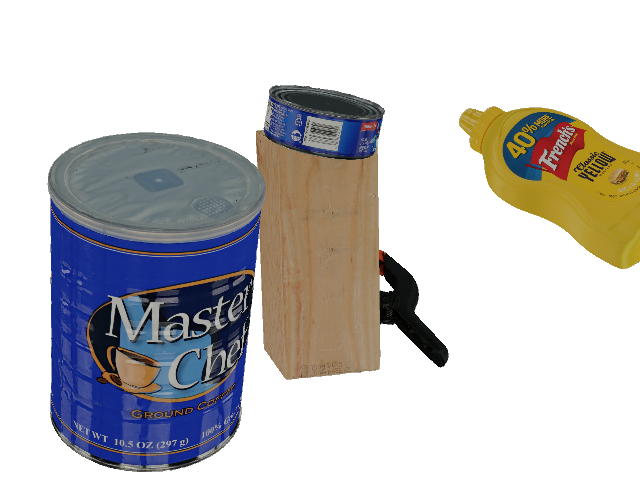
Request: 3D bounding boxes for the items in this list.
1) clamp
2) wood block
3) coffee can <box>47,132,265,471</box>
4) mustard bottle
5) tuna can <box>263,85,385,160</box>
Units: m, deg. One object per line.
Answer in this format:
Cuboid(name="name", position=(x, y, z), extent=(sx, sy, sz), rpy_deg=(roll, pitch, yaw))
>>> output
Cuboid(name="clamp", position=(0.083, 0.081, 1.194), extent=(0.120, 0.171, 0.039), rpy_deg=(7, -43, 0))
Cuboid(name="wood block", position=(-0.002, 0.008, 0.944), extent=(0.090, 0.206, 0.091), rpy_deg=(-5, 13, -14))
Cuboid(name="coffee can", position=(-0.085, 0.030, 0.541), extent=(0.102, 0.140, 0.103), rpy_deg=(6, 30, -4))
Cuboid(name="mustard bottle", position=(0.191, -0.058, 0.859), extent=(0.192, 0.058, 0.096), rpy_deg=(34, 63, 30))
Cuboid(name="tuna can", position=(0.002, -0.087, 0.780), extent=(0.086, 0.034, 0.086), rpy_deg=(10, 18, -3))
